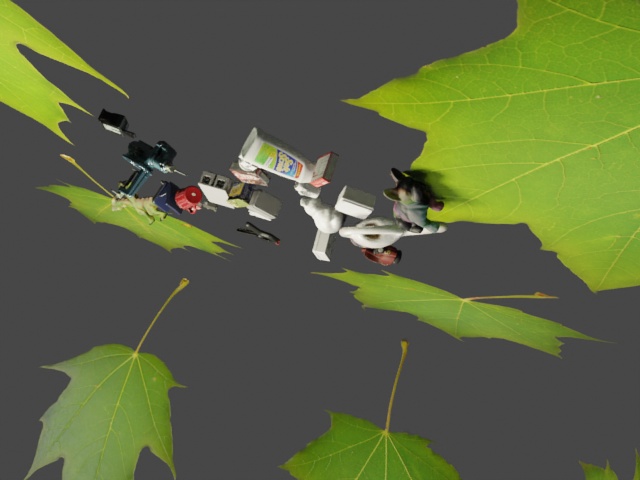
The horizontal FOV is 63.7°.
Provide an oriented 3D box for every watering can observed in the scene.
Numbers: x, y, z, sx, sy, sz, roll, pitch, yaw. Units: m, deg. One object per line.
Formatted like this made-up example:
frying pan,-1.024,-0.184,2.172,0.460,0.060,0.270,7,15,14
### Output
watering can,0.234,-0.027,1.739,0.348,0.104,0.223,-1,177,-5

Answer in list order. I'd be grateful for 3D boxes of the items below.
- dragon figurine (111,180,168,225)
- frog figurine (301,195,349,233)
dragon figurine,-0.824,-0.192,2.383,0.407,0.125,0.239,-18,138,36
frog figurine,0.005,-0.090,1.780,0.159,0.122,0.138,13,-174,-28
